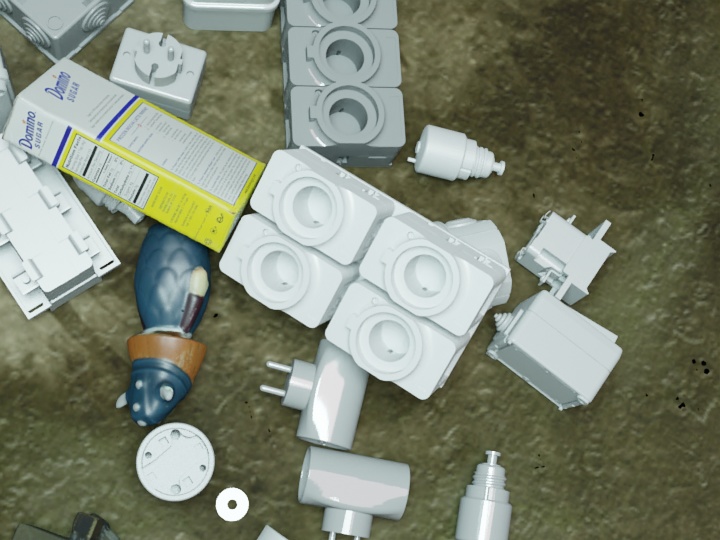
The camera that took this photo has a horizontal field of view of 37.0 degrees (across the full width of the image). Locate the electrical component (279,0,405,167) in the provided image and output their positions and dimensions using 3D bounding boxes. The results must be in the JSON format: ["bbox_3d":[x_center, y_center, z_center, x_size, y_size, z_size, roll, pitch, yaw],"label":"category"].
[{"bbox_3d":[-0.016,-0.164,0.875,0.089,0.061,0.150,-1,78,-11],"label":"electrical component"}]

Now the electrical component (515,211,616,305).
[{"bbox_3d":[0.167,-0.011,0.886,0.064,0.042,0.081,36,73,2],"label":"electrical component"}]

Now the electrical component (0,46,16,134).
[{"bbox_3d":[-0.310,-0.127,0.786,0.109,0.108,0.056,-14,78,-14],"label":"electrical component"}]

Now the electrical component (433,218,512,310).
[{"bbox_3d":[0.080,-0.002,0.847,0.051,0.080,0.080,-13,80,-18],"label":"electrical component"}]

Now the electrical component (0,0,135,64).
[{"bbox_3d":[-0.240,-0.226,0.852,0.100,0.048,0.099,42,73,1],"label":"electrical component"}]

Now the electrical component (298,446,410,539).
[{"bbox_3d":[-0.008,0.178,0.808,0.077,0.043,0.079,12,75,-8],"label":"electrical component"}]

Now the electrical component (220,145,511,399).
[{"bbox_3d":[0.000,0.000,0.794,0.186,0.060,0.105,32,106,12],"label":"electrical component"}]

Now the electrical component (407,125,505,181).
[{"bbox_3d":[0.081,-0.093,0.888,0.078,0.040,0.040,13,75,-8],"label":"electrical component"}]

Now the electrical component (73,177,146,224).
[{"bbox_3d":[-0.191,-0.061,0.832,0.035,0.035,0.061,-44,91,-16],"label":"electrical component"}]

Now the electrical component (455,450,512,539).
[{"bbox_3d":[0.097,0.179,0.829,0.040,0.040,0.078,12,75,-8],"label":"electrical component"}]

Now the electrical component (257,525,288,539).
[{"bbox_3d":[-0.060,0.221,0.783,0.055,0.055,0.047,37,77,-1],"label":"electrical component"}]

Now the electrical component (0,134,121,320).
[{"bbox_3d":[-0.246,-0.036,0.801,0.079,0.063,0.121,-33,85,-16],"label":"electrical component"}]

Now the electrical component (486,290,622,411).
[{"bbox_3d":[0.151,0.058,0.856,0.096,0.061,0.061,38,74,-1],"label":"electrical component"}]

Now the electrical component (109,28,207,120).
[{"bbox_3d":[-0.157,-0.160,0.839,0.066,0.076,0.047,16,75,-7],"label":"electrical component"}]

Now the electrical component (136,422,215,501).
[{"bbox_3d":[-0.136,0.142,0.789,0.055,0.047,0.055,3,77,-11],"label":"electrical component"}]

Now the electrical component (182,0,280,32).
[{"bbox_3d":[-0.108,-0.259,0.881,0.078,0.057,0.113,-1,78,-11],"label":"electrical component"}]

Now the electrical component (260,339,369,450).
[{"bbox_3d":[-0.036,0.091,0.822,0.079,0.043,0.077,16,76,-8],"label":"electrical component"}]
